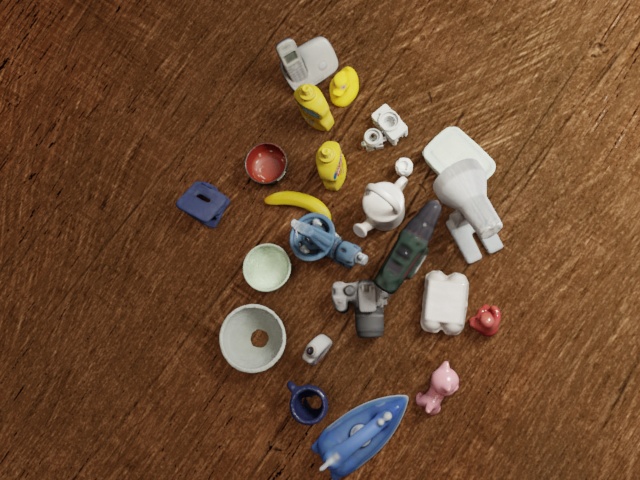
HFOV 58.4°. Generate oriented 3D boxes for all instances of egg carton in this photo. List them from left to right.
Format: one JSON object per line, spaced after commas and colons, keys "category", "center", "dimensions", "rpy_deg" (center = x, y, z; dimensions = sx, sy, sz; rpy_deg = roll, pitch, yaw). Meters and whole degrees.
{"category": "egg carton", "center": [0.299, 0.150, 1.371], "dimensions": [0.107, 0.069, 0.150], "rpy_deg": [5, 82, 9]}

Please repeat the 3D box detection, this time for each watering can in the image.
{"category": "watering can", "center": [0.149, -0.080, 1.367], "dimensions": [0.100, 0.194, 0.173], "rpy_deg": [17, 84, 11]}

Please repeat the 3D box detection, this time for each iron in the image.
{"category": "iron", "center": [0.099, 0.444, 1.315], "dimensions": [0.258, 0.141, 0.118], "rpy_deg": [-39, 77, 1]}

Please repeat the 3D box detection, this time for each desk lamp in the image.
{"category": "desk lamp", "center": [0.352, -0.066, 1.324], "dimensions": [0.118, 0.214, 0.203], "rpy_deg": [-27, 78, 4]}

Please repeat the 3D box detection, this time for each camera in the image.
{"category": "camera", "center": [0.101, 0.167, 1.381], "dimensions": [0.143, 0.101, 0.137], "rpy_deg": [-3, 80, 8]}

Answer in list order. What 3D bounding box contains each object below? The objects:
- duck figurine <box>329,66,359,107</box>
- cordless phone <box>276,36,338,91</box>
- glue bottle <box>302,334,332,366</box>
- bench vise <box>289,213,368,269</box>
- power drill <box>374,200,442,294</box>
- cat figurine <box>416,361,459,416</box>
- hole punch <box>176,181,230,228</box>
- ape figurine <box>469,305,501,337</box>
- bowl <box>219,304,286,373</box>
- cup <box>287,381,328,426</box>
{"category": "duck figurine", "center": [0.059, -0.409, 1.489], "dimensions": [0.077, 0.086, 0.105], "rpy_deg": [19, 84, 11]}
{"category": "cordless phone", "center": [-0.037, -0.472, 1.463], "dimensions": [0.147, 0.185, 0.094], "rpy_deg": [-34, 77, 2]}
{"category": "glue bottle", "center": [-0.013, 0.260, 1.346], "dimensions": [0.037, 0.173, 0.078], "rpy_deg": [33, 87, 13]}
{"category": "bench vise", "center": [0.014, -0.007, 1.362], "dimensions": [0.207, 0.220, 0.121], "rpy_deg": [6, 82, 10]}
{"category": "power drill", "center": [0.208, 0.023, 1.334], "dimensions": [0.075, 0.208, 0.230], "rpy_deg": [31, 87, 12]}
{"category": "cat figurine", "center": [0.275, 0.344, 1.318], "dimensions": [0.067, 0.118, 0.128], "rpy_deg": [32, 87, 12]}
{"category": "hole punch", "center": [-0.304, -0.099, 1.490], "dimensions": [0.108, 0.091, 0.101], "rpy_deg": [27, 86, 12]}
{"category": "ape figurine", "center": [0.389, 0.188, 1.339], "dimensions": [0.077, 0.092, 0.076], "rpy_deg": [-13, 79, 6]}
{"category": "bowl", "center": [-0.160, 0.244, 1.421], "dimensions": [0.167, 0.075, 0.167], "rpy_deg": [-1, 81, 8]}
{"category": "cup", "center": [-0.030, 0.381, 1.369], "dimensions": [0.117, 0.095, 0.092], "rpy_deg": [43, 89, 13]}
